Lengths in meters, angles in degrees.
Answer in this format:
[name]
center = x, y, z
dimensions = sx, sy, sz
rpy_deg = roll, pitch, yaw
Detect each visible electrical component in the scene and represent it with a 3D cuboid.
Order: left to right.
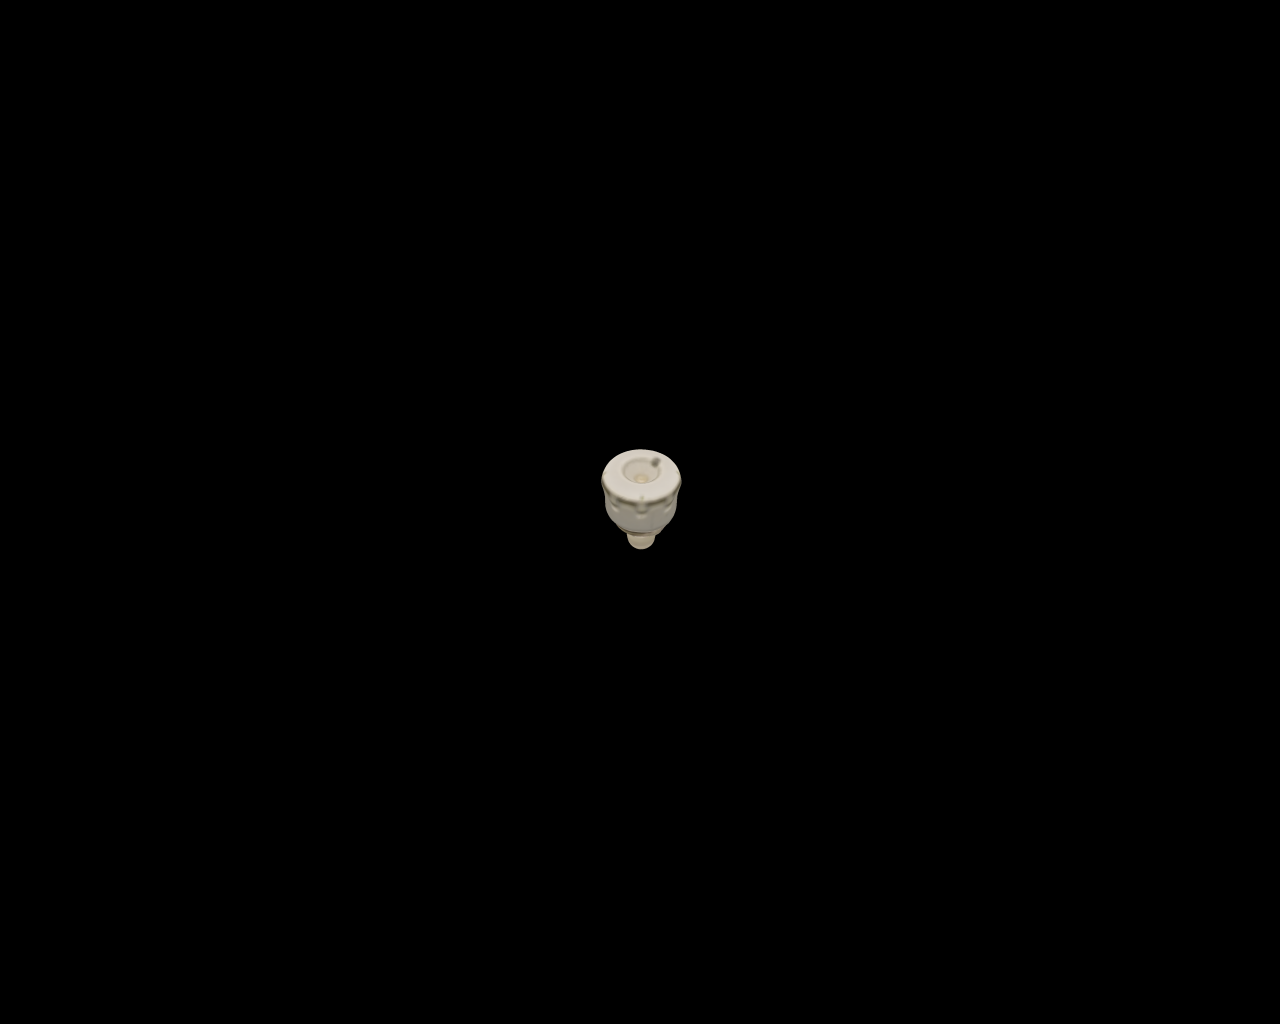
[electrical component]
center = 0.001, -0.003, 0.650
dimensions = 0.048, 0.062, 0.048
rpy_deg = 0, 43, 0
